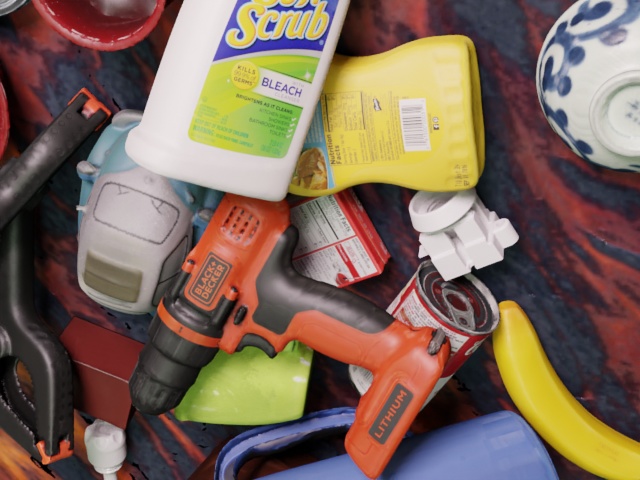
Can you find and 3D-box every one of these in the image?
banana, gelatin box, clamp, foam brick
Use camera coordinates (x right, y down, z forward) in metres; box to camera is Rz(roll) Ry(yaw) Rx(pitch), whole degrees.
[{"bbox_3d":[0.187,0.123,0.782,0.197,0.037,0.070,38,107,-9],"label":"banana"},{"bbox_3d":[-0.005,0.001,0.766,0.089,0.030,0.073,-21,111,26],"label":"gelatin box"},{"bbox_3d":[-0.239,0.070,0.829,0.165,0.036,0.210,-41,74,29],"label":"clamp"},{"bbox_3d":[-0.180,0.107,0.868,0.078,0.051,0.053,22,123,2],"label":"foam brick"},{"bbox_3d":[-0.213,-0.034,0.743,0.039,0.120,0.171,39,92,-18],"label":"clamp"}]

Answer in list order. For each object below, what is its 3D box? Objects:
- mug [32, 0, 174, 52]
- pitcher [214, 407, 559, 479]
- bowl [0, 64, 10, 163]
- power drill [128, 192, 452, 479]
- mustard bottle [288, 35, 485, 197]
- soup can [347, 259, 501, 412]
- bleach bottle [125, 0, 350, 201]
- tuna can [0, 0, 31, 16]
[{"bbox_3d":[-0.113,-0.175,0.660,0.117,0.081,0.093,-1,120,17],"label":"mug"},{"bbox_3d":[0.044,0.201,0.776,0.242,0.145,0.149,-17,99,-9],"label":"pitcher"},{"bbox_3d":[-0.285,-0.113,0.764,0.162,0.055,0.162,7,122,12],"label":"bowl"},{"bbox_3d":[-0.022,0.078,0.713,0.187,0.057,0.185,31,108,5],"label":"power drill"},{"bbox_3d":[0.008,-0.077,0.697,0.192,0.058,0.096,-2,110,18],"label":"mustard bottle"},{"bbox_3d":[0.072,0.072,0.763,0.068,0.068,0.102,32,124,-4],"label":"soup can"},{"bbox_3d":[-0.030,-0.154,0.619,0.102,0.068,0.251,12,103,-29],"label":"bleach bottle"},{"bbox_3d":[-0.220,-0.193,0.709,0.086,0.033,0.086,7,122,12],"label":"tuna can"}]
